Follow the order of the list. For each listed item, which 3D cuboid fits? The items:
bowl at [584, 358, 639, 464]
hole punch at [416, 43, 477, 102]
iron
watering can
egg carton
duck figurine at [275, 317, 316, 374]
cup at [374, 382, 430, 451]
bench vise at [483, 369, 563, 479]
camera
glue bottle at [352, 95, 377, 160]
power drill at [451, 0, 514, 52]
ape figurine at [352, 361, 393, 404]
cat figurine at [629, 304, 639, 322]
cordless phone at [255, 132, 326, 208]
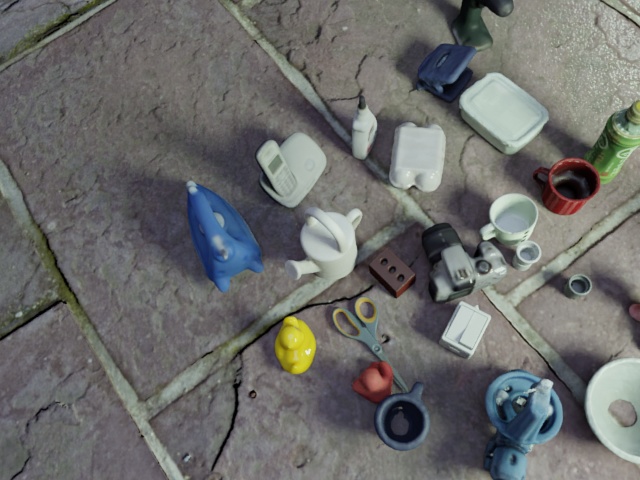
[{"bbox_3d":[0.516,0.284,0.952,0.167,0.075,0.167,-2,69,6],"label":"bowl"},{"bbox_3d":[0.265,-0.366,1.216,0.101,0.091,0.109,33,76,17],"label":"hole punch"},{"bbox_3d":[-0.213,-0.036,1.117,0.118,0.141,0.258,-30,69,-5],"label":"iron"},{"bbox_3d":[0.011,0.005,1.049,0.100,0.194,0.173,20,73,14],"label":"watering can"},{"bbox_3d":[0.198,-0.168,1.161,0.107,0.069,0.150,5,70,8],"label":"egg carton"},{"bbox_3d":[-0.049,0.189,1.044,0.077,0.086,0.104,-6,69,4],"label":"duck figurine"},{"bbox_3d":[0.144,0.299,0.977,0.091,0.095,0.118,25,74,15],"label":"cup"},{"bbox_3d":[0.324,0.296,0.891,0.121,0.220,0.207,-2,69,6],"label":"bench vise"},{"bbox_3d":[0.257,0.030,1.063,0.143,0.101,0.136,-20,68,-1],"label":"camera"},{"bbox_3d":[0.086,-0.233,1.142,0.037,0.173,0.078,17,72,13],"label":"glue bottle"},{"bbox_3d":[0.332,-0.496,1.195,0.075,0.208,0.229,-18,68,0],"label":"power drill"},{"bbox_3d":[0.093,0.247,1.003,0.078,0.092,0.076,-16,68,0],"label":"ape figurine"},{"bbox_3d":[0.588,0.125,0.981,0.067,0.118,0.128,-12,68,2],"label":"cat figurine"},{"bbox_3d":[-0.063,-0.160,1.124,0.094,0.185,0.148,29,75,16],"label":"cordless phone"}]
